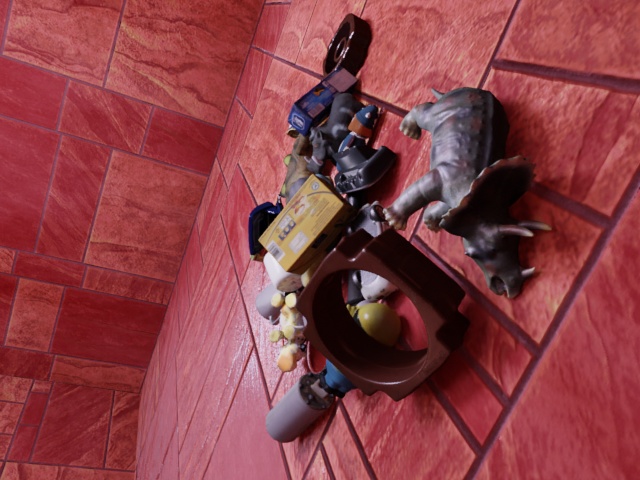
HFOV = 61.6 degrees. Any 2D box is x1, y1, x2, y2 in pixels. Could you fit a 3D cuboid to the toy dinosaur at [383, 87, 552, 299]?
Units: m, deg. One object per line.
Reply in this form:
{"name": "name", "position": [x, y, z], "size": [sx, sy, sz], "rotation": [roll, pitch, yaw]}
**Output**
{"name": "toy dinosaur", "position": [0.195, -0.124, 0.718], "size": [0.192, 0.131, 0.405], "rotation": [-31, 42, 45]}

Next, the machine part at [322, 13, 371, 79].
{"name": "machine part", "position": [0.065, -0.470, 1.344], "size": [0.179, 0.056, 0.179], "rotation": [-50, 31, 46]}

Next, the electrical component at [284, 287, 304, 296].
{"name": "electrical component", "position": [-0.061, 0.095, 1.250], "size": [0.048, 0.075, 0.119], "rotation": [-33, 42, 61]}

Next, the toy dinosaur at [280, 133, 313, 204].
{"name": "toy dinosaur", "position": [-0.039, -0.114, 1.310], "size": [0.198, 0.105, 0.471], "rotation": [172, 107, -75]}

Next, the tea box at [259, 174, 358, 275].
{"name": "tea box", "position": [-0.024, -0.027, 1.019], "size": [0.169, 0.068, 0.098], "rotation": [-47, 64, 11]}

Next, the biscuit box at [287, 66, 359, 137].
{"name": "biscuit box", "position": [0.008, -0.320, 1.237], "size": [0.203, 0.059, 0.062], "rotation": [-47, -5, -34]}

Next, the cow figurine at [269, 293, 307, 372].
{"name": "cow figurine", "position": [-0.055, 0.200, 1.156], "size": [0.068, 0.098, 0.167], "rotation": [-10, 71, 33]}

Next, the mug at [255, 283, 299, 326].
{"name": "mug", "position": [-0.099, 0.146, 1.304], "size": [0.107, 0.081, 0.110], "rotation": [-47, 29, 35]}

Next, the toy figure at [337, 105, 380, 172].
{"name": "toy figure", "position": [0.079, -0.211, 1.123], "size": [0.064, 0.058, 0.154], "rotation": [-80, 10, -73]}

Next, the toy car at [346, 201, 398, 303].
{"name": "toy car", "position": [0.093, 0.016, 0.936], "size": [0.073, 0.056, 0.202], "rotation": [-37, 39, 32]}

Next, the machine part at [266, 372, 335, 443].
{"name": "machine part", "position": [-0.042, 0.326, 1.040], "size": [0.243, 0.079, 0.079], "rotation": [126, 151, -43]}

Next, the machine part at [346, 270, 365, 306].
{"name": "machine part", "position": [0.067, 0.084, 0.980], "size": [0.084, 0.039, 0.139], "rotation": [139, 133, -63]}

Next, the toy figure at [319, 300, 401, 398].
{"name": "toy figure", "position": [0.067, 0.180, 0.869], "size": [0.089, 0.082, 0.180], "rotation": [46, 113, 44]}

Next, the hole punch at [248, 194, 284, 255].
{"name": "hole punch", "position": [-0.127, -0.028, 1.297], "size": [0.116, 0.092, 0.142], "rotation": [-107, 15, -67]}

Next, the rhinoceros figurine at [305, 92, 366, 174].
{"name": "rhinoceros figurine", "position": [0.035, -0.230, 1.182], "size": [0.190, 0.112, 0.073], "rotation": [-65, 24, 3]}

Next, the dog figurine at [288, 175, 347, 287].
{"name": "dog figurine", "position": [-0.002, -0.003, 1.101], "size": [0.191, 0.108, 0.219], "rotation": [89, 173, -45]}

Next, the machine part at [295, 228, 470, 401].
{"name": "machine part", "position": [0.082, 0.099, 0.728], "size": [0.087, 0.201, 0.201], "rotation": [-35, -17, -50]}

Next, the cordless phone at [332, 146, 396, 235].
{"name": "cordless phone", "position": [0.080, -0.084, 1.042], "size": [0.147, 0.089, 0.184], "rotation": [179, 94, -67]}
